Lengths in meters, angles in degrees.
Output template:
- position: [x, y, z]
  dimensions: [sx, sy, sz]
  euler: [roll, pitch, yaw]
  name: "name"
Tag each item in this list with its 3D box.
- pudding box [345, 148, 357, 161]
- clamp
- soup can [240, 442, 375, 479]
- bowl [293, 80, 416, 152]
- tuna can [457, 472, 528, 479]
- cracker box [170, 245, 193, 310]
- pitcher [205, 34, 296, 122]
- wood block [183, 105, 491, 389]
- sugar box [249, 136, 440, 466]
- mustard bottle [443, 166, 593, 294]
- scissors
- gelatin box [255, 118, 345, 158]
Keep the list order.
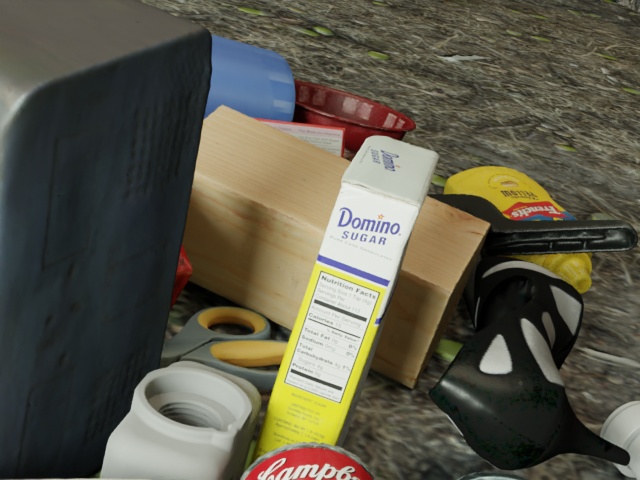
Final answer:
- position: [0.004, -0.056, 0.970]
  dimensions: [0.090, 0.039, 0.113]
  euler: [23, 22, 21]
  name: "pudding box"
- position: [0.122, 0.010, 0.858]
  dimensions: [0.210, 0.036, 0.164]
  euler: [21, 46, 42]
  name: "clamp"
- position: [-0.003, 0.142, 0.449]
  dimensions: [0.068, 0.068, 0.102]
  euler: [12, 23, -9]
  name: "soup can"
- position: [0.014, -0.115, 1.089]
  dimensions: [0.162, 0.055, 0.162]
  euler: [15, 17, -5]
  name: "bowl"
- position: [0.097, 0.154, 0.532]
  dimensions: [0.086, 0.034, 0.086]
  euler: [13, 22, -6]
  name: "tuna can"
- position: [-0.200, -0.022, 0.605]
  dimensions: [0.213, 0.072, 0.164]
  euler: [-5, 58, -34]
  name: "cracker box"
- position: [-0.152, -0.140, 0.957]
  dimensions: [0.242, 0.149, 0.145]
  euler: [6, -16, -32]
  name: "pitcher"
- position: [-0.005, 0.001, 0.719]
  dimensions: [0.206, 0.090, 0.090]
  euler: [25, 37, 12]
  name: "wood block"
- position: [0.012, 0.039, 0.561]
  dimensions: [0.048, 0.176, 0.093]
  euler: [17, 22, 5]
  name: "sugar box"
- position: [0.185, -0.005, 0.941]
  dimensions: [0.096, 0.058, 0.192]
  euler: [2, 25, -18]
  name: "mustard bottle"
- position: [-0.101, 0.062, 0.649]
  dimensions: [0.201, 0.016, 0.096]
  euler: [7, 21, -19]
  name: "scissors"
- position: [-0.032, -0.083, 0.898]
  dimensions: [0.089, 0.030, 0.073]
  euler: [3, 2, -18]
  name: "gelatin box"
